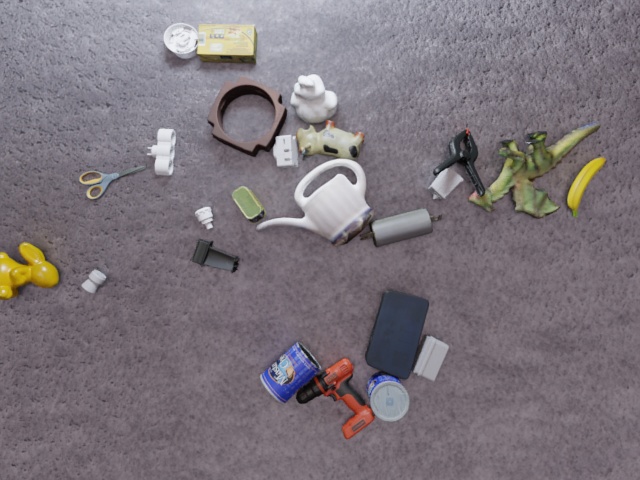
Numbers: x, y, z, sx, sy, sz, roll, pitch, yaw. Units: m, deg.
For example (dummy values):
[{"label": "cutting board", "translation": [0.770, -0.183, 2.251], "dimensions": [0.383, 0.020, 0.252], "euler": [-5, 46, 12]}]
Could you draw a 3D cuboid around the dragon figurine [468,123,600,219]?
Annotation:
[{"label": "dragon figurine", "translation": [0.632, -0.185, 1.497], "dimensions": [0.410, 0.123, 0.240], "euler": [-12, 102, 1]}]

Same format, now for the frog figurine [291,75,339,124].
[{"label": "frog figurine", "translation": [-0.016, -0.404, 1.481], "dimensions": [0.137, 0.159, 0.123], "euler": [12, 87, 2]}]

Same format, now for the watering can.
[{"label": "watering can", "translation": [0.004, -0.074, 1.476], "dimensions": [0.347, 0.104, 0.225], "euler": [-40, 86, 1]}]
